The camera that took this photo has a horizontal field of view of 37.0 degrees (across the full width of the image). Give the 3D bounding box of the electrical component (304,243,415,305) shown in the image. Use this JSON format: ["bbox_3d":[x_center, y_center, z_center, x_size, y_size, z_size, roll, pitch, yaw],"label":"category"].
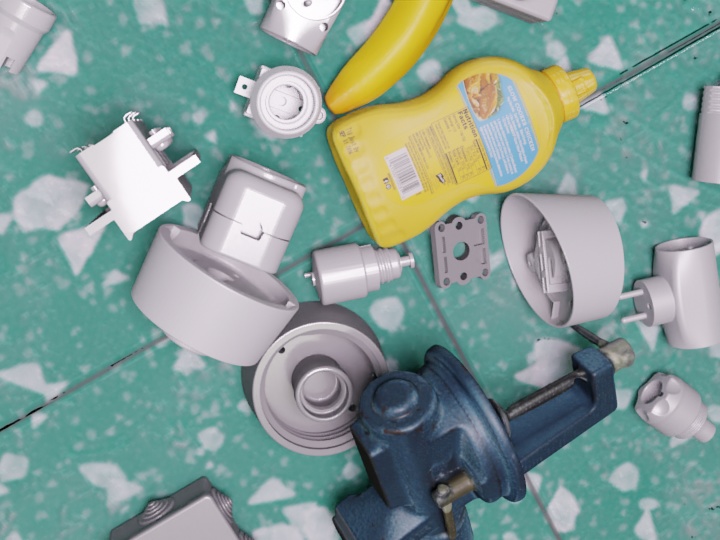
[{"bbox_3d":[0.000,0.000,0.774,0.078,0.040,0.040,-11,102,-8],"label":"electrical component"}]

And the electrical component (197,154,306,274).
[{"bbox_3d":[-0.073,-0.040,0.725,0.054,0.095,0.059,22,96,-13],"label":"electrical component"}]

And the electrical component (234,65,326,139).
[{"bbox_3d":[-0.052,-0.115,0.736,0.066,0.055,0.048,20,96,-13],"label":"electrical component"}]

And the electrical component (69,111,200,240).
[{"bbox_3d":[-0.145,-0.064,0.695,0.079,0.121,0.063,-34,101,-3],"label":"electrical component"}]

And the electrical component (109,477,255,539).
[{"bbox_3d":[-0.127,0.212,0.786,0.100,0.048,0.099,-30,104,-4],"label":"electrical component"}]

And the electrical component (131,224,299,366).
[{"bbox_3d":[-0.103,0.023,0.728,0.108,0.108,0.060,29,100,-14],"label":"electrical component"}]

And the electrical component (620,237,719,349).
[{"bbox_3d":[0.235,0.021,0.818,0.079,0.043,0.077,-13,102,-7],"label":"electrical component"}]

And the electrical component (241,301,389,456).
[{"bbox_3d":[-0.030,0.081,0.773,0.108,0.060,0.108,-2,101,-10],"label":"electrical component"}]

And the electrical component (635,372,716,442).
[{"bbox_3d":[0.249,0.111,0.837,0.062,0.043,0.043,36,93,-15],"label":"electrical component"}]

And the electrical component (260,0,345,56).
[{"bbox_3d":[-0.049,-0.197,0.727,0.079,0.044,0.077,24,95,-13],"label":"electrical component"}]

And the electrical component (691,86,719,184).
[{"bbox_3d":[0.274,-0.106,0.802,0.043,0.043,0.081,2,100,-10],"label":"electrical component"}]

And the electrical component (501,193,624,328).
[{"bbox_3d":[0.144,-0.008,0.770,0.064,0.099,0.099,-6,101,-15],"label":"electrical component"}]

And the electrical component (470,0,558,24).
[{"bbox_3d":[0.110,-0.203,0.737,0.066,0.076,0.047,18,97,-13],"label":"electrical component"}]

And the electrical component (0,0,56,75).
[{"bbox_3d":[-0.228,-0.157,0.706,0.040,0.040,0.046,31,100,-14],"label":"electrical component"}]
